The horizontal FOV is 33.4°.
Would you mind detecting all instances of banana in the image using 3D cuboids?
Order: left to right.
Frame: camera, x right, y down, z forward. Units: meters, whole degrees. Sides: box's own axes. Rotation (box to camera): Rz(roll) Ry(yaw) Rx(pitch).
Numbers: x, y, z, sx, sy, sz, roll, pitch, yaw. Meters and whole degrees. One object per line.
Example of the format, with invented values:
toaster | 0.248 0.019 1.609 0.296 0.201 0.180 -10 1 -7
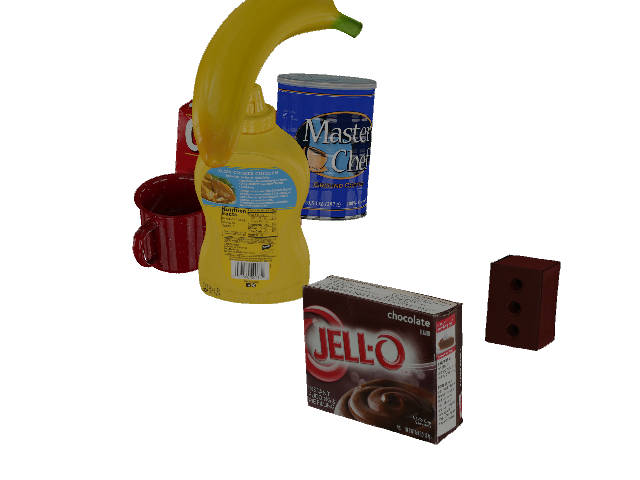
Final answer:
banana | -0.038 -0.125 0.708 0.197 0.069 0.037 -50 0 -40

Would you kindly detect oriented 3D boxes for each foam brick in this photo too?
foam brick | 0.188 0.057 0.989 0.053 0.078 0.051 8 14 29

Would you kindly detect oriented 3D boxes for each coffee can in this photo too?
coffee can | 0.003 -0.099 1.114 0.103 0.140 0.103 3 13 -1

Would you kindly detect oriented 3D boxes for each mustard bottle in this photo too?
mustard bottle | -0.057 -0.040 0.898 0.096 0.192 0.058 3 30 5

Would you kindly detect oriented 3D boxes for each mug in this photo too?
mug | -0.165 -0.011 1.186 0.093 0.081 0.117 20 39 24

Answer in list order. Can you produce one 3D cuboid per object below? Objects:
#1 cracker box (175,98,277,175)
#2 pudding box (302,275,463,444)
cracker box | -0.107 -0.068 1.409 0.164 0.214 0.072 13 26 14
pudding box | 0.041 0.077 0.720 0.114 0.090 0.039 9 20 36
